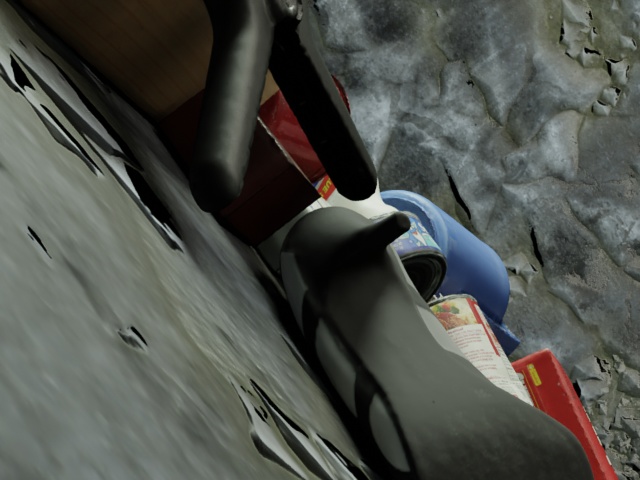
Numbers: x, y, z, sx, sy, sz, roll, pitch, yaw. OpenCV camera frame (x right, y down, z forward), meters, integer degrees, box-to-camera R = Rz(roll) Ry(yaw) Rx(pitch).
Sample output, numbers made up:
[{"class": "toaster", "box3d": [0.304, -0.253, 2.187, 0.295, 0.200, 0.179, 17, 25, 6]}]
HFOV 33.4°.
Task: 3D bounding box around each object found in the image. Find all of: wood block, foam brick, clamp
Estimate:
[{"class": "wood block", "box3d": [-0.104, -0.144, 0.588, 0.091, 0.090, 0.206, 54, 6, 31]}, {"class": "foam brick", "box3d": [-0.046, -0.045, 0.611, 0.078, 0.051, 0.053, 53, 4, 25]}, {"class": "clamp", "box3d": [-0.034, -0.110, 0.528, 0.164, 0.036, 0.210, -23, 100, -63]}]

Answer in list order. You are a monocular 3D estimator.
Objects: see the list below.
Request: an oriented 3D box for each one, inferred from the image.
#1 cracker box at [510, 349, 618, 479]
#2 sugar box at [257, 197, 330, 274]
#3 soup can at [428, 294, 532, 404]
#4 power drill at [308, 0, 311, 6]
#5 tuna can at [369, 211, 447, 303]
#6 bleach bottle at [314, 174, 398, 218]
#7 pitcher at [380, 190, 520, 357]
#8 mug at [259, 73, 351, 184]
[{"class": "cracker box", "box3d": [0.199, 0.188, 0.858, 0.164, 0.072, 0.213, 69, 11, 21]}, {"class": "sugar box", "box3d": [-0.005, 0.001, 0.712, 0.093, 0.048, 0.176, 53, 8, 28]}, {"class": "soup can", "box3d": [0.103, 0.099, 0.761, 0.068, 0.068, 0.102, 44, 18, -58]}, {"class": "power drill", "box3d": [-0.110, -0.227, 0.760, 0.185, 0.057, 0.187, 28, -3, 39]}, {"class": "tuna can", "box3d": [0.034, 0.024, 0.647, 0.034, 0.086, 0.086, 56, 6, 29]}, {"class": "bleach bottle", "box3d": [0.000, -0.060, 0.873, 0.251, 0.102, 0.068, 53, 5, 35]}, {"class": "pitcher", "box3d": [0.112, 0.038, 1.074, 0.242, 0.149, 0.145, 33, 56, -66]}, {"class": "mug", "box3d": [-0.048, -0.088, 0.740, 0.117, 0.093, 0.081, 11, -1, 33]}]
